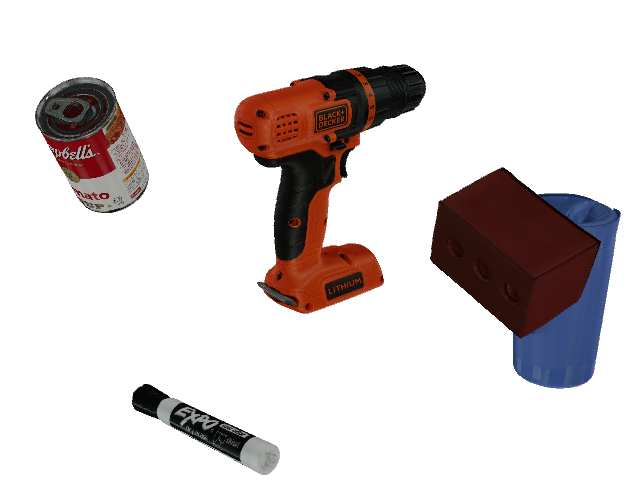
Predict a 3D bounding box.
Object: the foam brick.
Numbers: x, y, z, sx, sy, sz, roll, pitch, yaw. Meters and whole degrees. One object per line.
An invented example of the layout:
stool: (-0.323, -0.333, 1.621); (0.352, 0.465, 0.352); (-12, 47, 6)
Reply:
foam brick: (0.110, 0.007, 0.611); (0.051, 0.053, 0.078); (-29, 53, -27)

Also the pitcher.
pitcher: (0.305, 0.068, 1.400); (0.149, 0.243, 0.145); (5, 21, 13)

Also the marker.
marker: (-0.075, 0.115, 0.661); (0.121, 0.020, 0.020); (17, 11, 39)

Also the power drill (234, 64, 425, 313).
power drill: (0.013, -0.046, 0.875); (0.184, 0.188, 0.057); (-18, 27, -34)

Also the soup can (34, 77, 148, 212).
soup can: (-0.191, -0.079, 0.902); (0.068, 0.068, 0.102); (0, -34, 10)
